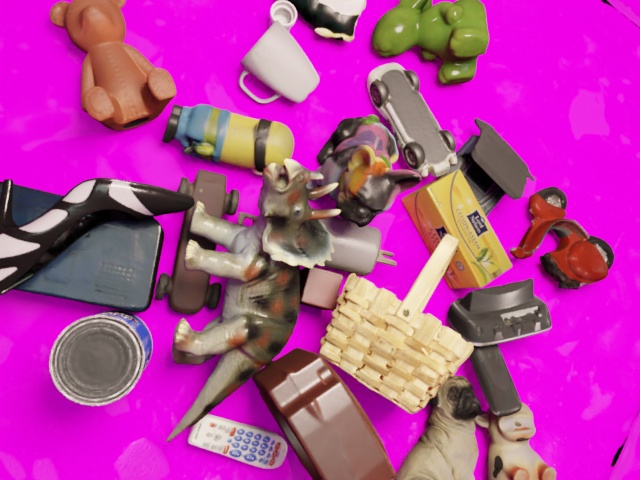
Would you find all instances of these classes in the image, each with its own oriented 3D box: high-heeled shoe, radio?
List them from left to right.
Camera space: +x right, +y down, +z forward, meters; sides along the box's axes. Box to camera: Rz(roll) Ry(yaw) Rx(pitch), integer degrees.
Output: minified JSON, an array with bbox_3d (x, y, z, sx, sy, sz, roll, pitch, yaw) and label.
[{"bbox_3d":[-0.328,0.012,0.709,0.229,0.073,0.131,13,81,-14],"label":"radio"},{"bbox_3d":[-0.281,0.001,0.646,0.249,0.086,0.145,2,87,-12],"label":"high-heeled shoe"}]

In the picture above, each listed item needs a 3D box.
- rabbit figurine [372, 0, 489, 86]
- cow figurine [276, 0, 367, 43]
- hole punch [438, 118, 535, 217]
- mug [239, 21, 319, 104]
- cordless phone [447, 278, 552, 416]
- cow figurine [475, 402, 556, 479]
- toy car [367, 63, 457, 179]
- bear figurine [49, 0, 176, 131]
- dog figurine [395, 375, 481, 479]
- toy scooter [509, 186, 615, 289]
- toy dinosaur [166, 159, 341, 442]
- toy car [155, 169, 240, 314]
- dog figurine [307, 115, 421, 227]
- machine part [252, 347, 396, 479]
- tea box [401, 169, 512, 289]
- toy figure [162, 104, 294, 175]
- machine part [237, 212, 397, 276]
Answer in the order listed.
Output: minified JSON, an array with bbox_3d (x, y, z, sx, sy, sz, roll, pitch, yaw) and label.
[{"bbox_3d":[0.168,-0.338,0.844,0.170,0.121,0.159,2,81,1],"label":"rabbit figurine"},{"bbox_3d":[-0.013,-0.372,0.827,0.167,0.068,0.098,22,86,-10],"label":"cow figurine"},{"bbox_3d":[0.266,-0.108,0.867,0.142,0.092,0.116,42,47,-4],"label":"hole punch"},{"bbox_3d":[-0.061,-0.247,0.798,0.107,0.081,0.109,39,102,-16],"label":"mug"},{"bbox_3d":[0.288,0.160,0.810,0.147,0.088,0.184,-9,68,-14],"label":"cordless phone"},{"bbox_3d":[0.290,0.335,0.815,0.085,0.127,0.194,-1,99,-13],"label":"cow figurine"},{"bbox_3d":[0.142,-0.186,0.837,0.073,0.056,0.202,-24,78,-14],"label":"toy car"},{"bbox_3d":[-0.281,-0.252,0.719,0.120,0.132,0.195,-21,96,-18],"label":"bear figurine"},{"bbox_3d":[0.163,0.307,0.798,0.172,0.121,0.190,-6,72,-17],"label":"dog figurine"},{"bbox_3d":[0.386,0.015,0.881,0.135,0.075,0.184,-39,91,-14],"label":"toy scooter"},{"bbox_3d":[-0.087,0.081,0.697,0.192,0.131,0.404,8,107,-11],"label":"toy dinosaur"},{"bbox_3d":[-0.172,0.003,0.757,0.089,0.053,0.202,10,87,-17],"label":"toy car"},{"bbox_3d":[0.068,-0.104,0.741,0.108,0.219,0.191,29,80,-13],"label":"dog figurine"},{"bbox_3d":[0.003,0.244,0.700,0.087,0.201,0.201,-33,93,-17],"label":"machine part"},{"bbox_3d":[0.208,-0.013,0.829,0.068,0.098,0.169,-29,90,-16],"label":"tea box"},{"bbox_3d":[-0.127,-0.143,0.763,0.180,0.089,0.082,15,89,-14],"label":"toy figure"},{"bbox_3d":[-0.002,-0.002,0.787,0.243,0.079,0.079,15,82,-11],"label":"machine part"}]
